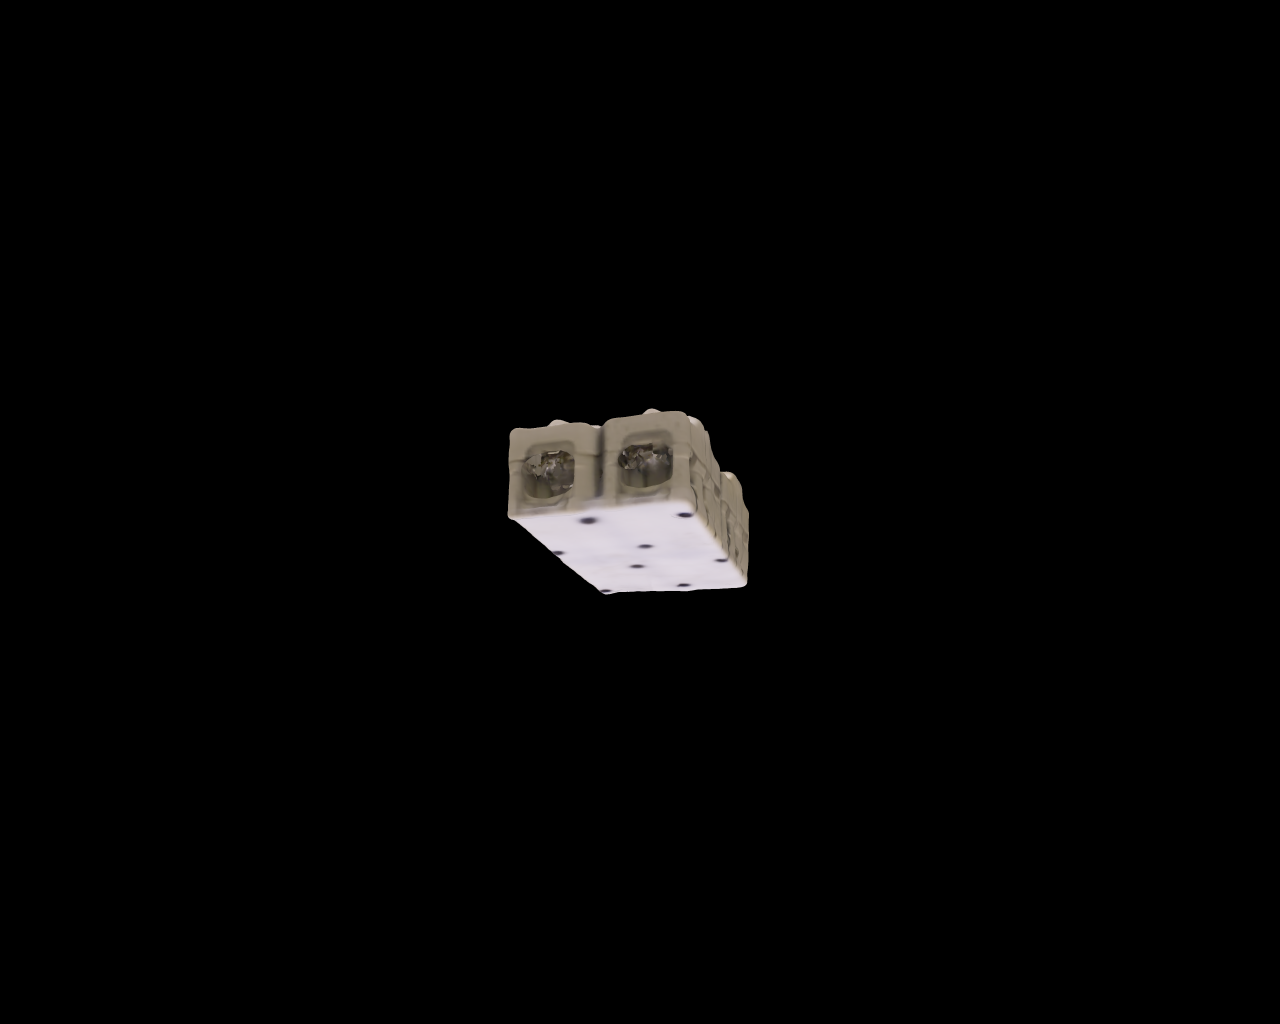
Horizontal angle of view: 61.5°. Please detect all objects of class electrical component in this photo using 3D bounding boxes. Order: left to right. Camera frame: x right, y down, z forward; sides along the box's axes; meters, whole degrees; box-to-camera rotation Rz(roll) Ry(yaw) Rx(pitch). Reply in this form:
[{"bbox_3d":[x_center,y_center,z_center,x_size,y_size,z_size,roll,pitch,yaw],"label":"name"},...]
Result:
[{"bbox_3d":[0.001,-0.003,0.650,0.105,0.060,0.186,-5,-19,15],"label":"electrical component"}]
